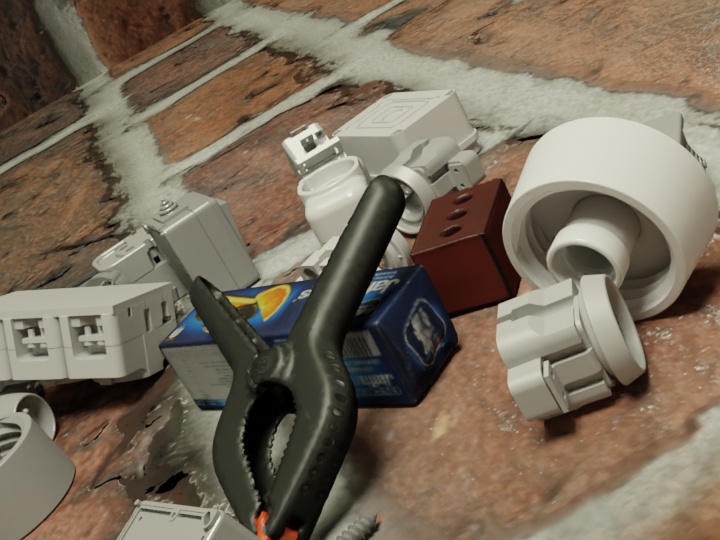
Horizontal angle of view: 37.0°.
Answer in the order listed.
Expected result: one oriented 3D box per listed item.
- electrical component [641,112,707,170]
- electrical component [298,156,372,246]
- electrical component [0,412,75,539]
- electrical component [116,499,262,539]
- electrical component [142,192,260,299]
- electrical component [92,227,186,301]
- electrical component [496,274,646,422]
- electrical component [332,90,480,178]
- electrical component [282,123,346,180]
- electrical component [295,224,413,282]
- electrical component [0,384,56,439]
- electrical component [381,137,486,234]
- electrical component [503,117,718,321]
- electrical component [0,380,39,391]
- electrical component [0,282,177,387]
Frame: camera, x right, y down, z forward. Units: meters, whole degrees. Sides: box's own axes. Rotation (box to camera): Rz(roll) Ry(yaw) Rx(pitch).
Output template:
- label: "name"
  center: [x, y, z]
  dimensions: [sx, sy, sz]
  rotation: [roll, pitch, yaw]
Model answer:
- label: "electrical component"
  center: [0.160, -0.045, 0.657]
  dimensions: [0.100, 0.048, 0.099]
  rotation: [-17, 25, 26]
- label: "electrical component"
  center: [-0.013, -0.052, 0.863]
  dimensions: [0.054, 0.059, 0.095]
  rotation: [-26, 22, 8]
- label: "electrical component"
  center: [-0.259, 0.143, 0.737]
  dimensions: [0.108, 0.060, 0.108]
  rotation: [-25, 23, 11]
- label: "electrical component"
  center: [-0.075, 0.149, 0.494]
  dimensions: [0.096, 0.061, 0.061]
  rotation: [-10, 43, 51]
- label: "electrical component"
  center: [-0.133, -0.024, 0.898]
  dimensions: [0.061, 0.096, 0.062]
  rotation: [-36, 23, -17]
- label: "electrical component"
  center: [-0.182, -0.005, 0.966]
  dimensions: [0.095, 0.059, 0.054]
  rotation: [-36, 23, -16]
- label: "electrical component"
  center: [0.106, 0.036, 0.536]
  dimensions: [0.057, 0.058, 0.078]
  rotation: [-23, 23, 21]
- label: "electrical component"
  center: [0.040, -0.111, 0.932]
  dimensions: [0.078, 0.057, 0.113]
  rotation: [-38, 24, -22]
- label: "electrical component"
  center: [-0.035, -0.090, 0.943]
  dimensions: [0.042, 0.081, 0.063]
  rotation: [-30, 60, -7]
- label: "electrical component"
  center: [0.000, 0.000, 0.741]
  dimensions: [0.078, 0.058, 0.057]
  rotation: [-1, 38, 50]
- label: "electrical component"
  center: [-0.272, 0.115, 0.835]
  dimensions: [0.077, 0.043, 0.079]
  rotation: [-19, 24, 23]
- label: "electrical component"
  center: [0.048, -0.064, 0.821]
  dimensions: [0.078, 0.058, 0.057]
  rotation: [0, 33, 49]
- label: "electrical component"
  center: [0.128, -0.020, 0.571]
  dimensions: [0.108, 0.108, 0.060]
  rotation: [-8, 37, 41]
- label: "electrical component"
  center: [-0.303, 0.089, 0.902]
  dimensions: [0.048, 0.062, 0.048]
  rotation: [-25, 22, 11]
- label: "electrical component"
  center: [-0.228, 0.052, 0.838]
  dimensions: [0.150, 0.061, 0.089]
  rotation: [-3, 10, 20]
